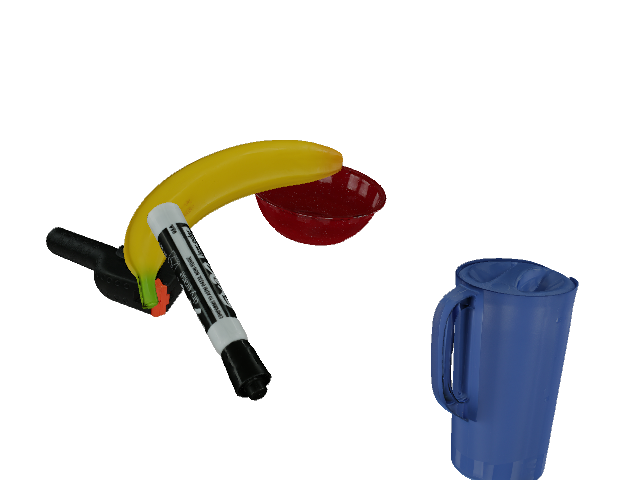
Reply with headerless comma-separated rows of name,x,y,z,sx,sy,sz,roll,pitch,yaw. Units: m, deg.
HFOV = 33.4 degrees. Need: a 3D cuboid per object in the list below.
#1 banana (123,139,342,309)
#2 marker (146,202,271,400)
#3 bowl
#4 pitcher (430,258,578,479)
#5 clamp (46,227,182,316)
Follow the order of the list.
banana,-0.071,-0.029,0.760,0.197,0.069,0.037,-38,-2,-28
marker,-0.057,0.030,0.538,0.020,0.121,0.020,-23,-32,-15
bowl,-0.007,-0.039,1.244,0.162,0.055,0.162,7,26,-4
pitcher,0.200,0.149,1.196,0.149,0.243,0.145,6,16,11
clamp,-0.162,0.019,0.962,0.120,0.039,0.172,-16,31,-31
